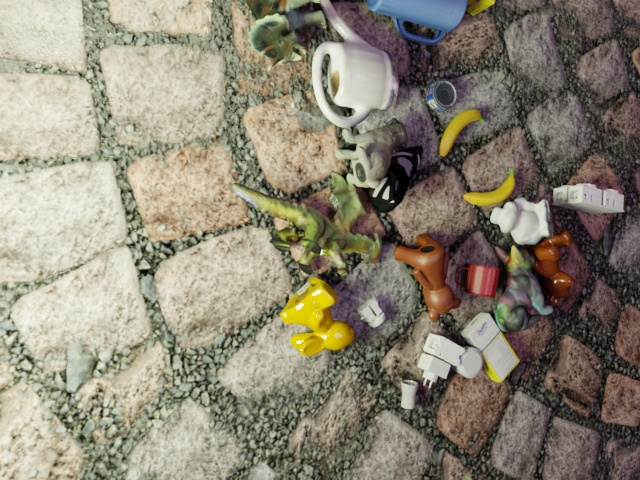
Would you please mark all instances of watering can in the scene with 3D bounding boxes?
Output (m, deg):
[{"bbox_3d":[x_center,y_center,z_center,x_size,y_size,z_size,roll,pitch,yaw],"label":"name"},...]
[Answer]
[{"bbox_3d":[0.086,-0.444,1.267,0.224,0.103,0.349,1,84,-23],"label":"watering can"}]

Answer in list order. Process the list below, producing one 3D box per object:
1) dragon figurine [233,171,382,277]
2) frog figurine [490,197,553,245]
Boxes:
[{"bbox_3d":[0.004,-0.062,1.229,0.406,0.121,0.248,45,54,-18],"label":"dragon figurine"},{"bbox_3d":[0.572,-0.053,1.482,0.159,0.124,0.136,-4,100,11],"label":"frog figurine"}]
